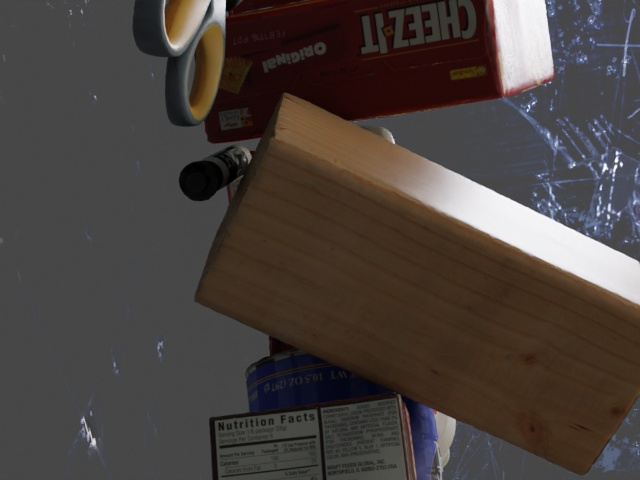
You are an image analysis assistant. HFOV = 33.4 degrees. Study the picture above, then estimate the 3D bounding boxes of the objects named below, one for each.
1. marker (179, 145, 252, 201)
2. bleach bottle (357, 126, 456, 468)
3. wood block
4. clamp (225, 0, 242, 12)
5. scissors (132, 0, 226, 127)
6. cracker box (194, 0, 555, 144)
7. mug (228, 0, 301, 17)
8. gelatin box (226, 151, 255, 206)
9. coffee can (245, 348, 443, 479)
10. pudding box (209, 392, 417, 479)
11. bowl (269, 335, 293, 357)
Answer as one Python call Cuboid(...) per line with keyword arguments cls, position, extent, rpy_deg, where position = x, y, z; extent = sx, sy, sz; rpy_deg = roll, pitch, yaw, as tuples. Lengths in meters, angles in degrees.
Cuboid(cls="marker", position=(-0.052, -0.035, 0.545), extent=(0.121, 0.020, 0.020), rpy_deg=(-65, 147, -80))
Cuboid(cls="bleach bottle", position=(0.043, 0.056, 0.682), extent=(0.102, 0.068, 0.251), rpy_deg=(-82, 157, -48))
Cuboid(cls="wood block", position=(0.054, 0.019, 0.522), extent=(0.091, 0.206, 0.090), rpy_deg=(-84, -160, -69))
Cuboid(cls="clamp", position=(-0.065, -0.208, 0.554), extent=(0.171, 0.039, 0.120), rpy_deg=(74, 1, -50))
Cuboid(cls="scissors", position=(-0.047, -0.131, 0.526), extent=(0.201, 0.016, 0.096), rpy_deg=(-67, 161, -52))
Cuboid(cls="cracker box", position=(0.044, -0.110, 0.639), extent=(0.213, 0.164, 0.072), rpy_deg=(-27, 109, -68))
Cuboid(cls="mug", position=(-0.025, -0.190, 0.733), extent=(0.117, 0.081, 0.093), rpy_deg=(-32, 115, -85))
Cuboid(cls="gelatin box", position=(-0.034, -0.008, 0.645), extent=(0.073, 0.030, 0.089), rpy_deg=(-14, 96, -83))
Cuboid(cls="coffee can", position=(0.016, 0.134, 0.569), extent=(0.103, 0.103, 0.140), rpy_deg=(68, 15, -69))
Cuboid(cls="pudding box", position=(0.000, 0.130, 0.475), extent=(0.039, 0.090, 0.113), rpy_deg=(64, 19, -68))
Cuboid(cls="bowl", position=(0.005, 0.105, 0.759), extent=(0.162, 0.055, 0.162), rpy_deg=(-7, 90, -85))
